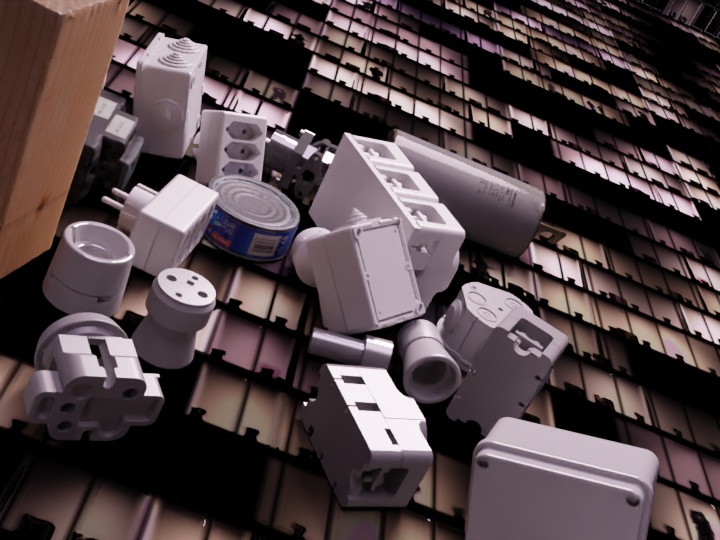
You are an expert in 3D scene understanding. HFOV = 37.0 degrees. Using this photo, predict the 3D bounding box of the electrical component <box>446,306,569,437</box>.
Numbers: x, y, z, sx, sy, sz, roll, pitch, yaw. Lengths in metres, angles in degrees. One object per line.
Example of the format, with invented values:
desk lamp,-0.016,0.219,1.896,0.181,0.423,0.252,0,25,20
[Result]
electrical component,0.113,0.079,0.816,0.050,0.089,0.056,34,29,13

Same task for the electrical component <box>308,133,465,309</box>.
electrical component,0.023,-0.041,0.946,0.062,0.089,0.150,7,34,-33

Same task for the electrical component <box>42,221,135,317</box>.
electrical component,-0.187,-0.001,0.746,0.055,0.047,0.055,20,28,-11

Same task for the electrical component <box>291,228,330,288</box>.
electrical component,-0.038,-0.015,0.903,0.048,0.048,0.062,14,13,-22

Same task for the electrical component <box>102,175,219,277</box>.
electrical component,-0.163,-0.042,0.837,0.076,0.047,0.083,26,28,0

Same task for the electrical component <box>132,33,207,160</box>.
electrical component,-0.172,-0.156,0.972,0.048,0.099,0.099,11,29,-2

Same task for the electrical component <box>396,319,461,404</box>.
electrical component,0.050,0.068,0.837,0.044,0.044,0.065,17,24,-17

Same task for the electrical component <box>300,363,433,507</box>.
electrical component,0.006,0.110,0.716,0.056,0.050,0.089,8,33,-31

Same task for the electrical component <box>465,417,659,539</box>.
electrical component,0.129,0.149,0.691,0.113,0.078,0.057,11,20,20

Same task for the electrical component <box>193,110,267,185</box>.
electrical component,-0.126,-0.110,0.974,0.047,0.065,0.077,2,7,-38

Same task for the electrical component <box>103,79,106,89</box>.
electrical component,-0.256,-0.173,0.990,0.040,0.040,0.078,17,29,-17

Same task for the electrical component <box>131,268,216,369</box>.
electrical component,-0.126,0.033,0.731,0.045,0.055,0.045,20,28,-11

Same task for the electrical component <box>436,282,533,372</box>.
electrical component,0.106,0.052,0.898,0.080,0.051,0.080,20,28,-11

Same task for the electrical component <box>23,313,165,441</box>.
electrical component,-0.163,0.063,0.646,0.078,0.058,0.057,7,36,-33

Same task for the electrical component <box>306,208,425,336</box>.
electrical component,0.000,0.000,0.849,0.062,0.061,0.096,-14,89,-48
